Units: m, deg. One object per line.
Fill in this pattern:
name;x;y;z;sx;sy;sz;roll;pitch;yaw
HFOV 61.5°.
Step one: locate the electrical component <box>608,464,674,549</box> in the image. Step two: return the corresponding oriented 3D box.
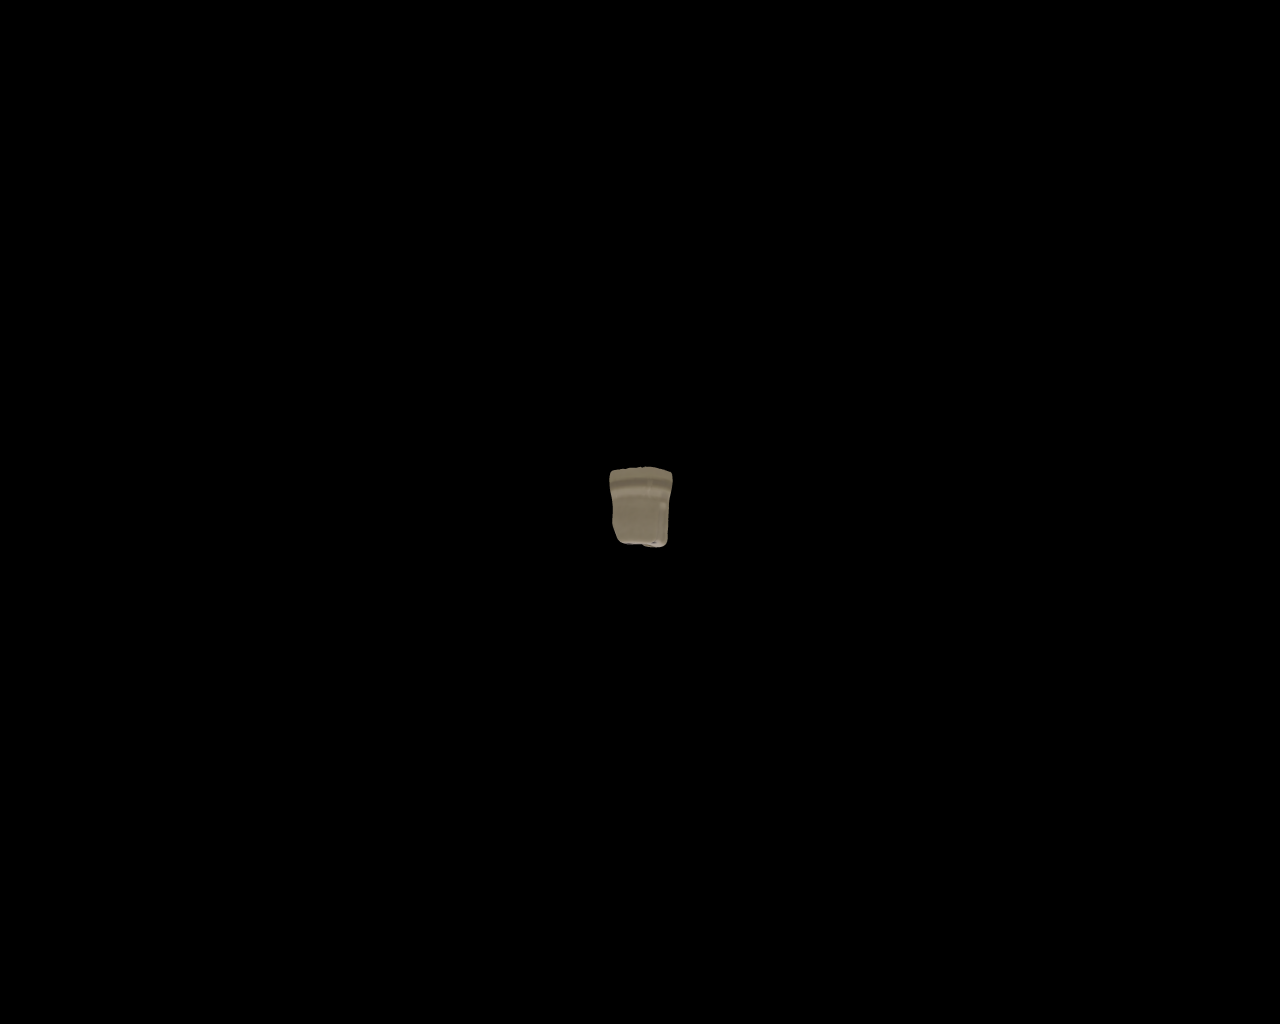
electrical component;0.001;-0.003;0.650;0.040;0.046;0.040;0;-9;0
